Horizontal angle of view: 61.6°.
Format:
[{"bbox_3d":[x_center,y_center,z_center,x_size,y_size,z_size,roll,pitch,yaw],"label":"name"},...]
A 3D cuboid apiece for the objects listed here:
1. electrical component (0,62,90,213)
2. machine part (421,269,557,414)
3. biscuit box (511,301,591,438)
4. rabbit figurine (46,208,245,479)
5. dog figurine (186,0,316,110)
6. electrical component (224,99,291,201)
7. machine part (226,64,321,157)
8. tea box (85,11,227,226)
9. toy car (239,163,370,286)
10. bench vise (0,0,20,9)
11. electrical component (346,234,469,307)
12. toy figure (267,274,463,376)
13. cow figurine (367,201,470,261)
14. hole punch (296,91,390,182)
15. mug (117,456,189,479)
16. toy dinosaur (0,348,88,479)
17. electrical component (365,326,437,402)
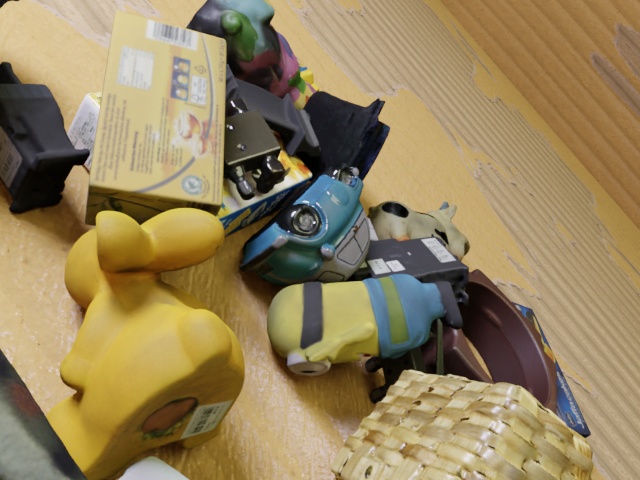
[{"bbox_3d":[-0.244,-0.090,0.432,0.119,0.075,0.048,56,34,5],"label":"electrical component"},{"bbox_3d":[0.200,0.145,0.679,0.201,0.087,0.201,47,34,-4],"label":"machine part"},{"bbox_3d":[0.306,0.191,0.773,0.062,0.059,0.203,20,43,-36],"label":"biscuit box"},{"bbox_3d":[-0.133,0.048,0.372,0.122,0.162,0.173,-6,42,-37],"label":"rabbit figurine"},{"bbox_3d":[-0.059,-0.210,0.699,0.219,0.108,0.191,42,-3,-11],"label":"dog figurine"},{"bbox_3d":[-0.072,-0.089,0.530,0.078,0.045,0.102,-30,76,-27],"label":"electrical component"},{"bbox_3d":[-0.057,-0.141,0.603,0.138,0.039,0.084,19,48,-40],"label":"machine part"},{"bbox_3d":[-0.131,-0.093,0.443,0.098,0.068,0.169,9,63,-21],"label":"tea box"},{"bbox_3d":[-0.001,-0.002,0.568,0.103,0.109,0.162,50,51,-9],"label":"toy car"},{"bbox_3d":[-0.307,-0.158,0.372,0.128,0.224,0.240,47,63,-32],"label":"bench vise"},{"bbox_3d":[0.090,0.043,0.621,0.115,0.134,0.058,-109,-169,-69],"label":"electrical component"},{"bbox_3d":[0.040,0.074,0.515,0.180,0.082,0.089,-14,58,-4],"label":"toy figure"},{"bbox_3d":[0.143,-0.005,0.774,0.195,0.085,0.127,16,51,-37],"label":"cow figurine"},{"bbox_3d":[0.028,-0.112,0.685,0.116,0.142,0.092,35,3,38],"label":"hole punch"},{"bbox_3d":[-0.099,0.193,0.316,0.109,0.080,0.107,-34,73,-30],"label":"mug"},{"bbox_3d":[-0.257,0.041,0.254,0.404,0.131,0.192,33,37,-29],"label":"toy dinosaur"},{"bbox_3d":[0.086,0.128,0.559,0.021,0.094,0.063,27,38,-35],"label":"electrical component"}]
